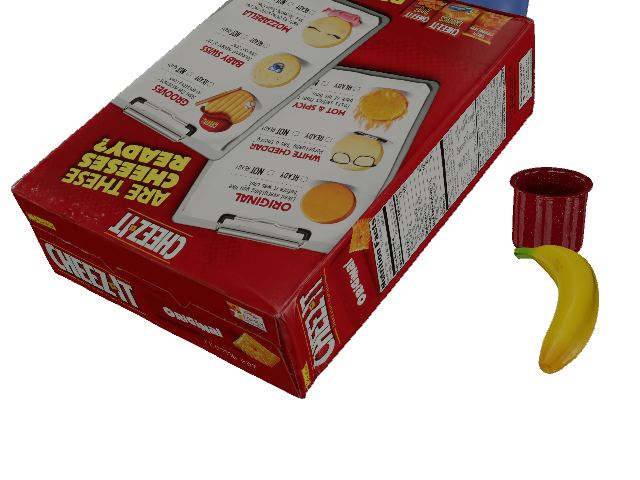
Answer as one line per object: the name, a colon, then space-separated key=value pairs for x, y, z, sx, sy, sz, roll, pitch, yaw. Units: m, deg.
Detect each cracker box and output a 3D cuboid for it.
cracker box: x=-0.015 y=-0.045 z=0.532 sx=0.164 sy=0.072 sz=0.213 roll=22 pitch=56 yaw=30

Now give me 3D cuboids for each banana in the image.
banana: x=0.229 y=0.056 z=1.006 sx=0.070 sy=0.037 sz=0.197 roll=-27 pitch=25 yaw=17

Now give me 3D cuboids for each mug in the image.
mug: x=0.273 y=-0.035 z=1.241 sx=0.093 sy=0.081 sz=0.117 roll=21 pitch=33 yaw=40

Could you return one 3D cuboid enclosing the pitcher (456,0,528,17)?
pitcher: x=0.131 y=-0.193 z=1.083 sx=0.149 sy=0.243 sz=0.144 roll=33 pitch=58 yaw=28
